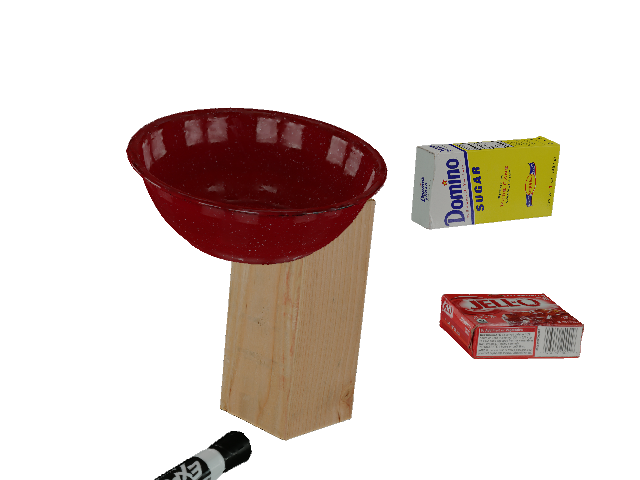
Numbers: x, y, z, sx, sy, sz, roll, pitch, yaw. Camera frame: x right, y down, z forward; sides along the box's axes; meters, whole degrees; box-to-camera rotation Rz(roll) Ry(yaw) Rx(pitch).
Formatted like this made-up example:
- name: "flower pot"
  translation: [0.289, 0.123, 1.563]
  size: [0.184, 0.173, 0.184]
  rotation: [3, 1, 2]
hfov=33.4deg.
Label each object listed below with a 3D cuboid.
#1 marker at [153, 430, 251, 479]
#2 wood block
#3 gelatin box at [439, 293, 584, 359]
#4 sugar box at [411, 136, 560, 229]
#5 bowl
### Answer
- name: "marker"
  translation: [-0.074, 0.126, 0.547]
  size: [0.020, 0.020, 0.120]
  rotation: [0, 13, 32]
- name: "wood block"
  translation: [-0.022, 0.058, 0.953]
  size: [0.090, 0.206, 0.090]
  rotation: [17, 18, 40]
- name: "gelatin box"
  translation: [0.144, 0.064, 0.814]
  size: [0.089, 0.030, 0.073]
  rotation: [1, 15, -13]
- name: "sugar box"
  translation: [0.194, -0.068, 1.252]
  size: [0.176, 0.093, 0.048]
  rotation: [-8, 22, -26]
- name: "bowl"
  translation: [-0.041, -0.030, 0.672]
  size: [0.162, 0.055, 0.162]
  rotation: [5, 27, -3]
